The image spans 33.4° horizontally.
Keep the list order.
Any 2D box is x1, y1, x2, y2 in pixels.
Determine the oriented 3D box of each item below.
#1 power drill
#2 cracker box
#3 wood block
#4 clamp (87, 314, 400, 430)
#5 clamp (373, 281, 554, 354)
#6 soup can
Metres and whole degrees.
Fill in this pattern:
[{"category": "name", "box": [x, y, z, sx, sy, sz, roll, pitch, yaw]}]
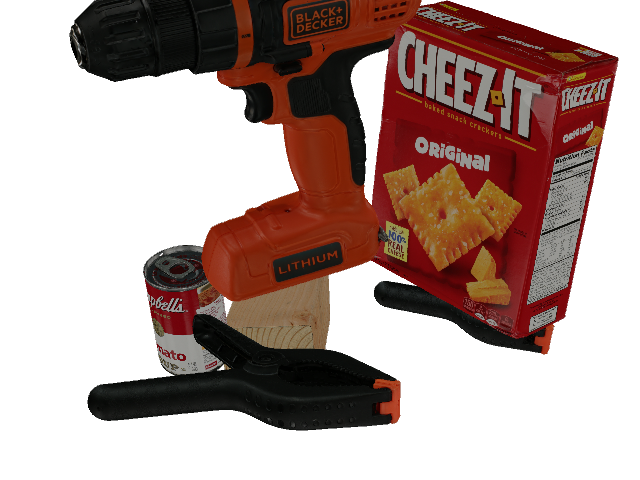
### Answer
[{"category": "power drill", "box": [-0.033, -0.060, 0.572, 0.184, 0.188, 0.057, -15, 39, -18]}, {"category": "cracker box", "box": [0.120, -0.055, 0.811, 0.071, 0.214, 0.164, -20, 36, -38]}, {"category": "wood block", "box": [-0.042, 0.090, 1.136, 0.091, 0.090, 0.206, -2, 20, 5]}, {"category": "clamp", "box": [-0.041, 0.098, 0.781, 0.210, 0.036, 0.164, 4, 19, 15]}, {"category": "clamp", "box": [0.151, 0.058, 1.024, 0.172, 0.039, 0.120, 22, 36, 27]}, {"category": "soup can", "box": [-0.120, 0.064, 0.966, 0.068, 0.102, 0.068, -3, 34, 2]}]
